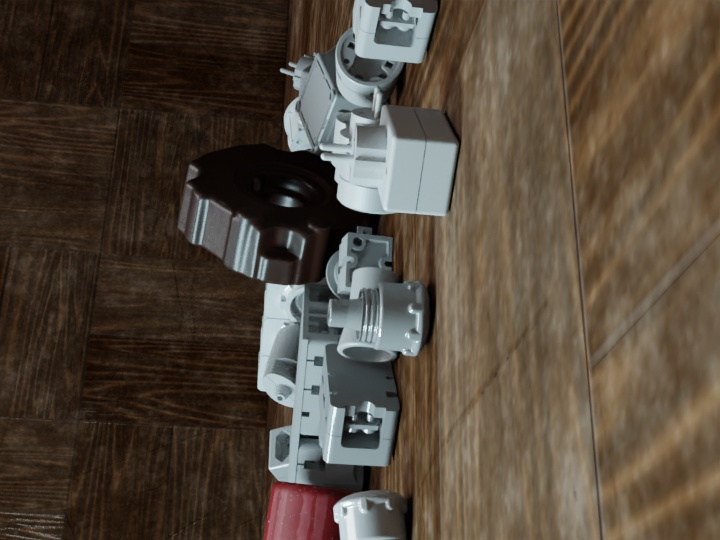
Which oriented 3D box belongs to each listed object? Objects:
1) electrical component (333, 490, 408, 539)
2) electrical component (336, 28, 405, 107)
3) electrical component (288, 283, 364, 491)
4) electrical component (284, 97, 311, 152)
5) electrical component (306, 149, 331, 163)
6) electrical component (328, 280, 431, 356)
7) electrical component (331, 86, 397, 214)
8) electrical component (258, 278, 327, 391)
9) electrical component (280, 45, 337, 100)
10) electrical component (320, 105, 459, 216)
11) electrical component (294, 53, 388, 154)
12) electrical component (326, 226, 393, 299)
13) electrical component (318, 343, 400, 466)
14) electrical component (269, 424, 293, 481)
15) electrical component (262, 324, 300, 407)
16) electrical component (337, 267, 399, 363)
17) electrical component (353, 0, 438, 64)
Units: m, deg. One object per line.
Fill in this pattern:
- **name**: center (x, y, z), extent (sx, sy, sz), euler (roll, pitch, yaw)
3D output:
- **electrical component**: center (0.009, 0.174, 0.687), extent (0.048, 0.048, 0.062), euler (108, 157, -64)
- **electrical component**: center (0.007, -0.164, 0.871), extent (0.047, 0.055, 0.055), euler (105, 168, -74)
- **electrical component**: center (-0.025, 0.117, 0.912), extent (0.105, 0.060, 0.186), euler (-94, 9, -65)
- **electrical component**: center (-0.039, -0.147, 1.143), extent (0.080, 0.080, 0.051), euler (102, 164, -49)
- **electrical component**: center (-0.030, -0.086, 1.072), extent (0.057, 0.078, 0.058), euler (-131, 45, -53)
- **electrical component**: center (0.011, 0.029, 0.672), extent (0.048, 0.062, 0.048), euler (-176, 90, -83)
- **electrical component**: center (0.010, -0.099, 0.804), extent (0.138, 0.052, 0.073), euler (-101, 16, -67)
- **electrical component**: center (-0.051, 0.055, 1.067), extent (0.061, 0.089, 0.150), euler (-94, 11, -51)
- **electrical component**: center (-0.043, -0.195, 1.089), extent (0.083, 0.076, 0.047), euler (-49, -25, -50)
- **electrical component**: center (0.014, -0.068, 0.647), extent (0.065, 0.077, 0.047), euler (-100, 16, -65)
- **electrical component**: center (-0.012, -0.141, 0.955), extent (0.096, 0.061, 0.061), euler (-112, 37, -49)
- **electrical component**: center (0.000, 0.000, 0.863), extent (0.055, 0.048, 0.066), euler (138, 136, -69)
- **electrical component**: center (-0.003, 0.102, 0.796), extent (0.089, 0.050, 0.055), euler (-100, 16, -64)
- **electrical component**: center (-0.047, 0.192, 1.083), extent (0.076, 0.066, 0.047), euler (60, -160, -44)
- **electrical component**: center (-0.066, 0.092, 0.998), extent (0.081, 0.043, 0.043), euler (-75, -5, -54)
- **electrical component**: center (0.009, 0.031, 0.789), extent (0.044, 0.044, 0.065), euler (111, 166, -68)
- **electrical component**: center (0.024, -0.193, 0.756), extent (0.055, 0.050, 0.089), euler (104, 168, -55)
